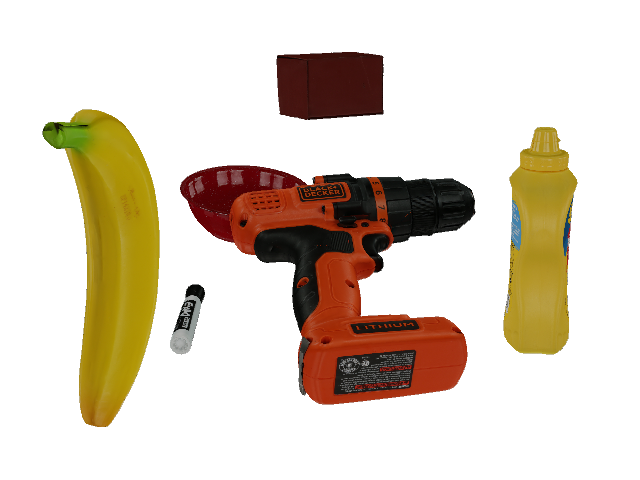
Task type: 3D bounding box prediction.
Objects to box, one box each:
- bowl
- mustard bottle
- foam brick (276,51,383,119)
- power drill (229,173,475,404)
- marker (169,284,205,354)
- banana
[{"bbox_3d":[-0.093,-0.039,1.317,0.162,0.055,0.162,4,25,-2],"label":"bowl"},{"bbox_3d":[0.192,-0.004,0.935,0.058,0.192,0.096,2,18,11],"label":"mustard bottle"},{"bbox_3d":[0.009,-0.132,0.910,0.078,0.051,0.053,-8,16,-29],"label":"foam brick"},{"bbox_3d":[0.039,0.023,0.737,0.184,0.057,0.188,-7,39,-9],"label":"power drill"},{"bbox_3d":[-0.123,0.071,1.000,0.020,0.020,0.121,0,21,1],"label":"marker"},{"bbox_3d":[-0.109,0.008,0.540,0.037,0.198,0.069,22,43,24],"label":"banana"}]
